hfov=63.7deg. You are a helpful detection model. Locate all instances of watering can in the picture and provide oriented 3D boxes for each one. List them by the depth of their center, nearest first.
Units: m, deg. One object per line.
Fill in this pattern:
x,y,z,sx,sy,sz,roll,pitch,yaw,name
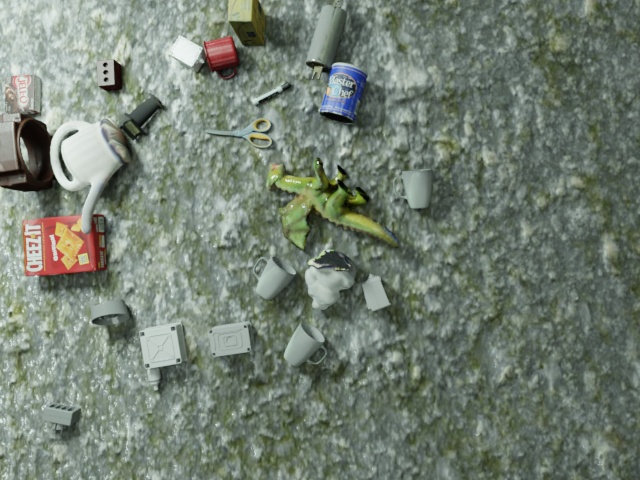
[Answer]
-0.633,-0.203,1.449,0.224,0.103,0.352,-29,73,2,watering can

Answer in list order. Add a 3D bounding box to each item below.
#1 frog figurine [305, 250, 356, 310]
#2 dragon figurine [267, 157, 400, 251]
0.028,0.112,1.414,0.137,0.125,0.156,-1,124,-4,frog figurine
0.004,-0.072,1.428,0.240,0.123,0.412,-42,83,19,dragon figurine
